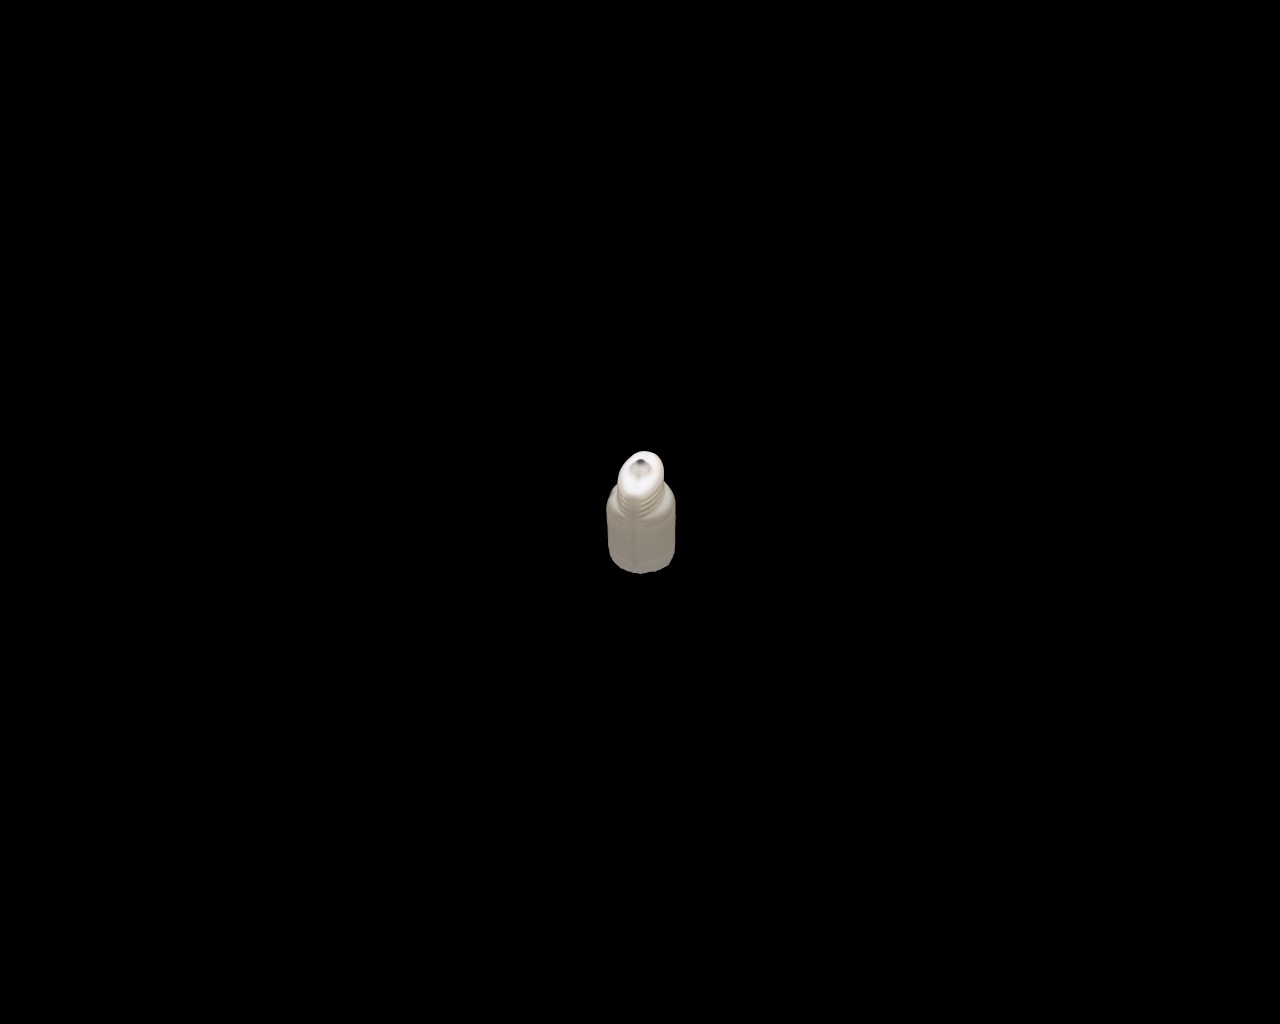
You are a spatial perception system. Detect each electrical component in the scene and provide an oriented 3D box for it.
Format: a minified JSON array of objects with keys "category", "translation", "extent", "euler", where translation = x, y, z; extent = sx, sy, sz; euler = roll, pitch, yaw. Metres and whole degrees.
[{"category":"electrical component","translation":[0.001,-0.003,0.650],"extent":[0.043,0.043,0.080],"euler":[0,-44,0]}]
